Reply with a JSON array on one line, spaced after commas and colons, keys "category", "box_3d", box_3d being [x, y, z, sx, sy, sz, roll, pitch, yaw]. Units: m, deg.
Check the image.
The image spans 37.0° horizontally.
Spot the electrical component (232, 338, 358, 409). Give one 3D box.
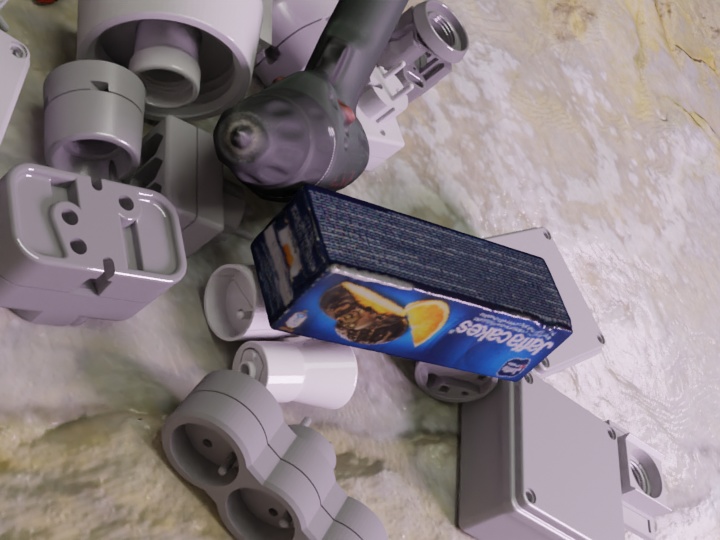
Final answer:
[{"category": "electrical component", "box_3d": [-0.040, 0.058, 0.615, 0.065, 0.044, 0.044, 5, 60, -42]}]

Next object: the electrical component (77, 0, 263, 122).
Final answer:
[{"category": "electrical component", "box_3d": [-0.111, -0.128, 0.620, 0.108, 0.108, 0.060, 24, 54, -36]}]

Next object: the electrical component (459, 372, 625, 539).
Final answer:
[{"category": "electrical component", "box_3d": [0.122, 0.139, 0.723, 0.109, 0.056, 0.108, 34, 42, -28]}]

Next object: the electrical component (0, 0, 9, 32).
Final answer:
[{"category": "electrical component", "box_3d": [-0.211, -0.155, 0.564, 0.077, 0.043, 0.079, 33, -16, 28]}]

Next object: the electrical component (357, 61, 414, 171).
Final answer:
[{"category": "electrical component", "box_3d": [0.008, -0.120, 0.769, 0.047, 0.077, 0.065, 4, 61, -47]}]

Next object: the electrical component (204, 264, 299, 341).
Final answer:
[{"category": "electrical component", "box_3d": [-0.047, 0.019, 0.633, 0.081, 0.043, 0.043, 1, 63, -49]}]

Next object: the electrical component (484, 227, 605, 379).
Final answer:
[{"category": "electrical component", "box_3d": [0.116, 0.030, 0.798, 0.109, 0.056, 0.108, -12, 73, -52]}]

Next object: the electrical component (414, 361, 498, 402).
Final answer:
[{"category": "electrical component", "box_3d": [0.065, 0.054, 0.726, 0.055, 0.055, 0.047, 37, 37, -25]}]

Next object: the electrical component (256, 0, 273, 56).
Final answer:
[{"category": "electrical component", "box_3d": [-0.110, -0.206, 0.707, 0.089, 0.062, 0.150, 25, 50, -36]}]

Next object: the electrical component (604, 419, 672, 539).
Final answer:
[{"category": "electrical component", "box_3d": [0.184, 0.156, 0.775, 0.042, 0.064, 0.081, 32, 43, -27]}]

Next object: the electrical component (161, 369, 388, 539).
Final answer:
[{"category": "electrical component", "box_3d": [-0.037, 0.107, 0.571, 0.138, 0.052, 0.073, 51, 37, -9]}]

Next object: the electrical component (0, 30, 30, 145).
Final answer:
[{"category": "electrical component", "box_3d": [-0.222, -0.082, 0.497, 0.109, 0.056, 0.108, 31, 43, -30]}]

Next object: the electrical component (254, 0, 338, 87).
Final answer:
[{"category": "electrical component", "box_3d": [-0.043, -0.171, 0.769, 0.059, 0.054, 0.095, 54, 37, -4]}]

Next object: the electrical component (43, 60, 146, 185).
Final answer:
[{"category": "electrical component", "box_3d": [-0.145, -0.079, 0.586, 0.055, 0.055, 0.047, 19, 54, -39]}]

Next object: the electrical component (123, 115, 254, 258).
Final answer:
[{"category": "electrical component", "box_3d": [-0.092, -0.039, 0.621, 0.077, 0.047, 0.065, 23, 48, -37]}]

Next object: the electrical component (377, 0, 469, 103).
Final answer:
[{"category": "electrical component", "box_3d": [0.052, -0.185, 0.884, 0.058, 0.057, 0.078, 28, 45, -33]}]

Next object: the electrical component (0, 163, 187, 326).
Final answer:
[{"category": "electrical component", "box_3d": [-0.143, -0.009, 0.531, 0.095, 0.059, 0.053, 11, 56, -44]}]
